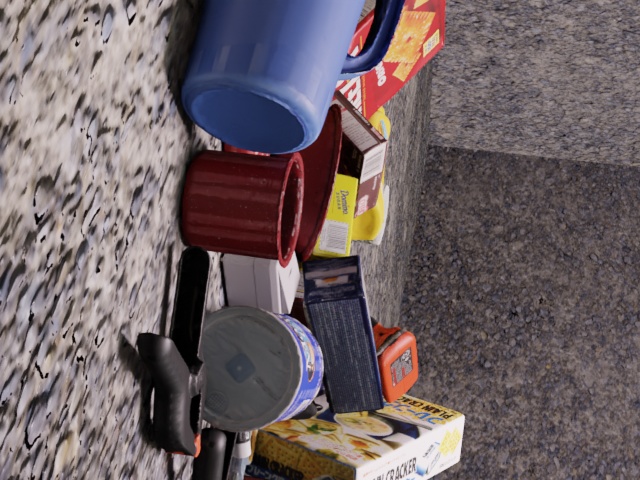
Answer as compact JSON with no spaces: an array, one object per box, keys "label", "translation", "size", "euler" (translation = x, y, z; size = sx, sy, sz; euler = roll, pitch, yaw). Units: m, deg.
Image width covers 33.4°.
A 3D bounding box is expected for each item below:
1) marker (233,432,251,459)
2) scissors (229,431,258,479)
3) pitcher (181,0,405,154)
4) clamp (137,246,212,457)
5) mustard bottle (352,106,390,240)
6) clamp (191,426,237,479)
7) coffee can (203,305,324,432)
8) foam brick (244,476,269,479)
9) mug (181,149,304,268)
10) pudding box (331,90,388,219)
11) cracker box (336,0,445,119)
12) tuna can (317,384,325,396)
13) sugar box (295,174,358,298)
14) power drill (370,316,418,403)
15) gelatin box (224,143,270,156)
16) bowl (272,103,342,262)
[{"label":"marker","translation":[-0.080,0.152,1.034],"size":[0.020,0.020,0.121],"euler":[-52,140,-73]},{"label":"scissors","translation":[-0.083,0.212,1.076],"size":[0.201,0.016,0.096],"euler":[-69,160,-77]},{"label":"pitcher","translation":[-0.017,-0.188,0.835],"size":[0.145,0.149,0.242],"euler":[82,21,-65]},{"label":"clamp","translation":[-0.105,0.092,0.815],"size":[0.120,0.039,0.171],"euler":[-66,165,-45]},{"label":"mustard bottle","translation":[0.053,-0.100,1.281],"size":[0.096,0.058,0.191],"euler":[79,14,-52]},{"label":"clamp","translation":[-0.104,0.255,0.951],"size":[0.164,0.036,0.210],"euler":[-38,138,-87]},{"label":"coffee can","translation":[-0.056,0.112,0.931],"size":[0.140,0.103,0.103],"euler":[39,59,-80]},{"label":"foam brick","translation":[-0.078,0.291,1.107],"size":[0.053,0.051,0.078],"euler":[-65,162,-74]},{"label":"mug","translation":[-0.060,-0.029,0.865],"size":[0.117,0.081,0.093],"euler":[-30,126,-79]},{"label":"pudding box","translation":[0.027,-0.091,1.143],"size":[0.039,0.090,0.113],"euler":[-29,152,-26]},{"label":"cracker box","translation":[0.056,-0.223,1.203],"size":[0.213,0.072,0.164],"euler":[-47,155,-22]},{"label":"tuna can","translation":[-0.010,0.176,1.346],"size":[0.086,0.086,0.034],"euler":[-53,150,-73]},{"label":"sugar box","translation":[-0.007,0.001,1.160],"size":[0.176,0.048,0.093],"euler":[126,-26,-67]},{"label":"power drill","translation":[0.033,0.114,1.291],"size":[0.057,0.188,0.184],"euler":[-42,148,-20]},{"label":"gelatin box","translation":[-0.062,-0.101,0.963],"size":[0.089,0.030,0.073],"euler":[-71,166,-55]},{"label":"bowl","translation":[-0.026,-0.062,1.056],"size":[0.162,0.055,0.162],"euler":[-168,-90,-78]}]
